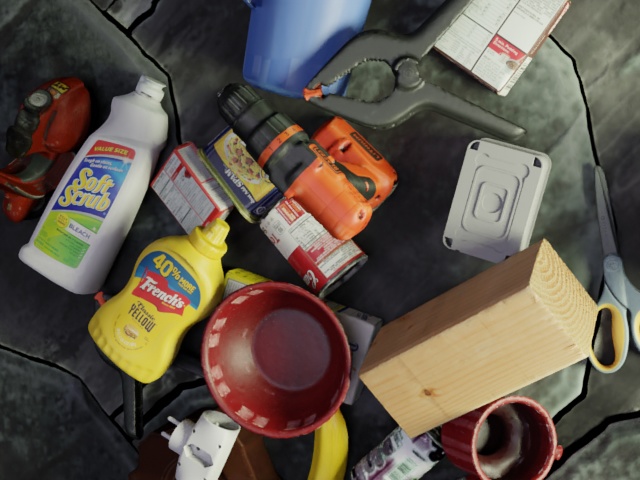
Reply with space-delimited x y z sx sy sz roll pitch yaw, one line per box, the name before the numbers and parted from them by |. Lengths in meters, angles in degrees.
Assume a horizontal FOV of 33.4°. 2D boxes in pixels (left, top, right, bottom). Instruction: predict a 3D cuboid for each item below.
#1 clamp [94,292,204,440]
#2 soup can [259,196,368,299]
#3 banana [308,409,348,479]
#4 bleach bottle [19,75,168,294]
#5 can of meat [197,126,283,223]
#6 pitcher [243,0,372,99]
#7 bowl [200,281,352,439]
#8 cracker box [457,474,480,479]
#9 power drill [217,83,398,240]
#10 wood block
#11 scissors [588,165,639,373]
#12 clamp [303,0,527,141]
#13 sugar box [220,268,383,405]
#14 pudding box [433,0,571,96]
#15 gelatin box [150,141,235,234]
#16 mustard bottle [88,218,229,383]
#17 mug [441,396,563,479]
clamp | -0.210 0.136 1.205 0.120 0.039 0.171 -44 69 -6
soup can | -0.007 0.001 1.114 0.069 0.068 0.102 -43 80 18
banana | -0.008 0.266 1.144 0.037 0.069 0.198 31 97 47
bleach bottle | -0.243 -0.069 1.199 0.103 0.068 0.251 30 102 17
can of meat | -0.066 -0.083 1.134 0.084 0.057 0.102 -40 81 17
pitcher | -0.013 -0.266 1.055 0.149 0.144 0.243 18 104 22
bowl | -0.038 0.118 1.095 0.162 0.055 0.162 2 97 18
cracker box | 0.081 0.315 1.062 0.214 0.164 0.072 -26 89 21
power drill | -0.005 -0.081 1.042 0.057 0.187 0.184 -45 81 19
wood block | 0.149 0.097 1.020 0.206 0.090 0.091 -32 103 33
scissors | 0.302 0.033 1.031 0.096 0.016 0.202 8 98 18
clamp | 0.087 -0.169 1.013 0.210 0.036 0.164 -5 95 2
sugar box | -0.029 0.101 1.145 0.176 0.048 0.093 19 102 14
pudding box | 0.175 -0.211 1.042 0.090 0.039 0.113 38 104 11
gelatin box | -0.138 -0.051 1.163 0.089 0.030 0.073 53 138 9
mustard bottle | -0.157 0.053 1.122 0.096 0.058 0.192 43 108 11
mug | 0.182 0.197 1.050 0.117 0.082 0.093 12 86 -19
